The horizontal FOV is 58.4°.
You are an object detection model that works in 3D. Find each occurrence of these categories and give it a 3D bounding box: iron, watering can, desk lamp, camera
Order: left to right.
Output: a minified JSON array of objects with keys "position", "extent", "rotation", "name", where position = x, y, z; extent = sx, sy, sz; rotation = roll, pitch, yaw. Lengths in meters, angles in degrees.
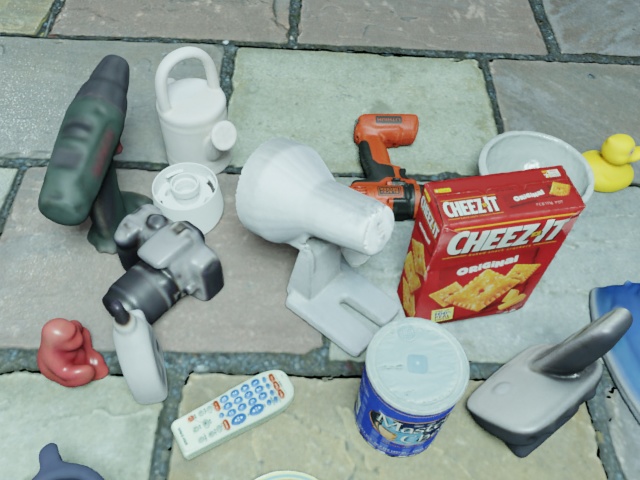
[{"position":[-0.213,0.036,0.717],"extent":[0.143,0.101,0.137],"rotation":[32,58,19],"name":"camera"},{"position":[-0.178,-0.186,0.827],"extent":[0.172,0.194,0.101],"rotation":[26,56,16],"name":"watering can"},{"position":[0.006,0.002,0.684],"extent":[0.202,0.213,0.118],"rotation":[34,59,21],"name":"desk lamp"},{"position":[0.416,0.127,0.660],"extent":[0.119,0.141,0.258],"rotation":[-15,55,-14],"name":"iron"}]

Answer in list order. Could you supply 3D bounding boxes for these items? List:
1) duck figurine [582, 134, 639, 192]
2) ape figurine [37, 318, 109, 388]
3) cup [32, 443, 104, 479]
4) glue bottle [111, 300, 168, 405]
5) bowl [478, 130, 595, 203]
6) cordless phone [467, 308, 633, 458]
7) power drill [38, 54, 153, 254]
[{"position":[0.446,-0.127,0.888],"extent":[0.104,0.086,0.077],"rotation":[5,53,0],"name":"duck figurine"},{"position":[-0.288,0.122,0.653],"extent":[0.076,0.092,0.077],"rotation":[-1,53,-4],"name":"ape figurine"},{"position":[-0.240,0.262,0.549],"extent":[0.092,0.095,0.117],"rotation":[-20,57,-17],"name":"cup"},{"position":[-0.198,0.112,0.615],"extent":[0.037,0.173,0.078],"rotation":[-10,54,-11],"name":"glue bottle"},{"position":[0.311,-0.082,0.853],"extent":[0.167,0.075,0.167],"rotation":[2,53,-2],"name":"bowl"},{"position":[0.246,0.142,0.611],"extent":[0.148,0.185,0.094],"rotation":[-33,61,-24],"name":"cordless phone"},{"position":[-0.279,-0.092,0.741],"extent":[0.075,0.208,0.229],"rotation":[6,53,2],"name":"power drill"}]
